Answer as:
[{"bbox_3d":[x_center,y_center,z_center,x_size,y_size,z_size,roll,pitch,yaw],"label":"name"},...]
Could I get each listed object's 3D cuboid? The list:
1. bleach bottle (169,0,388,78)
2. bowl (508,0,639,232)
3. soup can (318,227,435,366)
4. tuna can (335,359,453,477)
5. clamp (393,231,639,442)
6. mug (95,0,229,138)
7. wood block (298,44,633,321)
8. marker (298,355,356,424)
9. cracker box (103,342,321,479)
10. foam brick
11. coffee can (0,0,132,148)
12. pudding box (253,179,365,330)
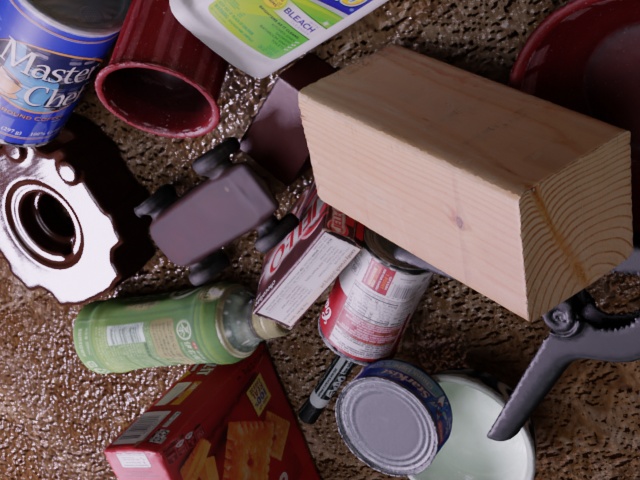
[{"bbox_3d":[0.021,-0.198,0.688,0.251,0.068,0.102,-26,133,37],"label":"bleach bottle"},{"bbox_3d":[0.201,-0.086,0.664,0.162,0.055,0.162,15,124,23],"label":"bowl"},{"bbox_3d":[0.046,0.038,0.821,0.068,0.068,0.102,31,128,11],"label":"soup can"},{"bbox_3d":[0.057,0.134,0.810,0.086,0.033,0.086,14,119,26],"label":"tuna can"},{"bbox_3d":[0.154,0.038,0.708,0.210,0.036,0.164,-31,95,38],"label":"clamp"},{"bbox_3d":[-0.116,-0.131,0.794,0.093,0.081,0.117,26,151,-26],"label":"mug"},{"bbox_3d":[0.086,-0.044,0.674,0.206,0.090,0.091,33,144,46],"label":"wood block"},{"bbox_3d":[0.011,0.121,0.922,0.020,0.020,0.121,36,129,7],"label":"marker"},{"bbox_3d":[-0.075,0.222,0.939,0.072,0.164,0.213,-8,112,36],"label":"cracker box"},{"bbox_3d":[-0.015,-0.089,0.792,0.051,0.052,0.078,40,129,5],"label":"foam brick"},{"bbox_3d":[-0.223,-0.156,0.843,0.103,0.102,0.141,44,130,1],"label":"coffee can"},{"bbox_3d":[-0.005,0.001,0.813,0.039,0.090,0.114,25,132,-14],"label":"pudding box"}]
